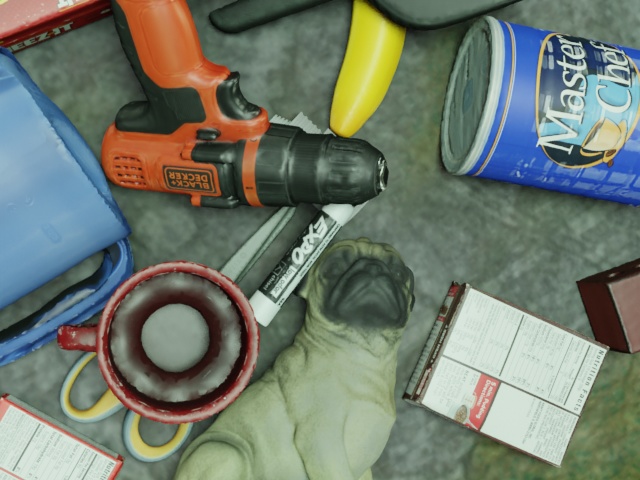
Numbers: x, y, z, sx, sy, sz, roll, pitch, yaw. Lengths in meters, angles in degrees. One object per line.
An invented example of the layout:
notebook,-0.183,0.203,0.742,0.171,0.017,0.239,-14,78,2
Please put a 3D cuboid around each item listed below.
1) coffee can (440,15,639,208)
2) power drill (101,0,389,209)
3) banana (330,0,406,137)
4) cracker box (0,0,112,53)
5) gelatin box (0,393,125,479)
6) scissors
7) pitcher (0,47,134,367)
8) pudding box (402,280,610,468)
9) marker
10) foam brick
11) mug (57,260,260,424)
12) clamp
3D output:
coffee can,0.161,-0.081,0.693,0.140,0.103,0.103,10,87,-9
power drill,-0.055,-0.101,0.616,0.185,0.057,0.188,5,127,16
banana,0.026,-0.170,0.711,0.070,0.037,0.198,-10,89,13
cracker box,-0.184,-0.239,0.660,0.164,0.072,0.214,-24,94,-7
gelatin box,-0.180,0.150,0.674,0.089,0.030,0.073,30,84,-6
scissors,-0.074,0.067,0.699,0.201,0.016,0.096,-34,96,-8
pitcher,-0.237,0.012,0.627,0.243,0.145,0.149,-34,82,-4
pudding box,0.125,0.090,0.718,0.113,0.039,0.090,25,85,-9
marker,-0.004,0.001,0.666,0.020,0.020,0.121,38,88,-6
foam brick,0.226,0.040,0.726,0.078,0.053,0.051,-19,91,-9
mug,-0.099,0.059,0.644,0.117,0.081,0.093,-1,89,-9
clamp,0.039,-0.197,0.663,0.210,0.036,0.164,12,104,13
